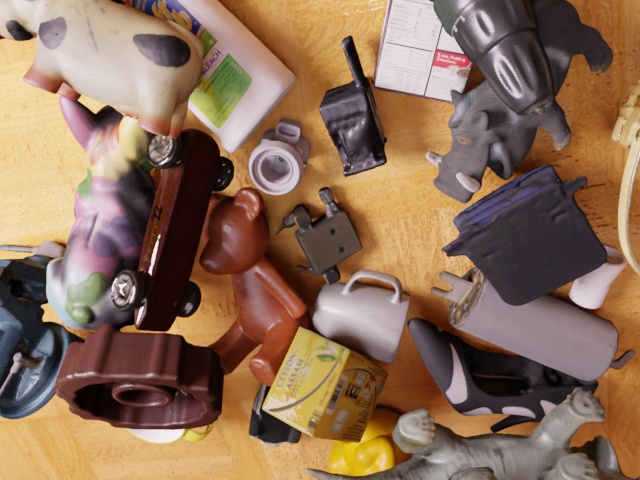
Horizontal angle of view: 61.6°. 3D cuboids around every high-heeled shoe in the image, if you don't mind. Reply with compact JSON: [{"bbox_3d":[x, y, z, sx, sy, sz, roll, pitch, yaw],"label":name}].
[{"bbox_3d":[0.219,0.145,0.628,0.145,0.086,0.248,-35,118,15],"label":"high-heeled shoe"}]

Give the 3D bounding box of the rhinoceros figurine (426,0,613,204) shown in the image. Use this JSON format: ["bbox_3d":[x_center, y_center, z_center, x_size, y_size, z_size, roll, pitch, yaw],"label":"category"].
[{"bbox_3d":[0.172,-0.119,0.486,0.112,0.073,0.190,10,119,-33],"label":"rhinoceros figurine"}]

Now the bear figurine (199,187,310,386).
[{"bbox_3d":[-0.088,0.047,0.602,0.120,0.132,0.195,2,129,39],"label":"bear figurine"}]

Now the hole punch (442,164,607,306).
[{"bbox_3d":[0.204,-0.015,0.540,0.142,0.092,0.115,-30,119,25],"label":"hole punch"}]

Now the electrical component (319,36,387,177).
[{"bbox_3d":[0.029,-0.130,0.523,0.048,0.075,0.119,-17,118,15],"label":"electrical component"}]

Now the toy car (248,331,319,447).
[{"bbox_3d":[-0.047,0.201,0.716,0.073,0.056,0.201,12,119,-6],"label":"toy car"}]

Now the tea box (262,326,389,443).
[{"bbox_3d":[0.014,0.170,0.614,0.068,0.098,0.169,20,165,26],"label":"tea box"}]

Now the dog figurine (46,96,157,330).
[{"bbox_3d":[-0.219,-0.034,0.555,0.109,0.191,0.219,13,134,8],"label":"dog figurine"}]

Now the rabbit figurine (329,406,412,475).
[{"bbox_3d":[0.079,0.314,0.692,0.162,0.173,0.121,14,114,5],"label":"rabbit figurine"}]

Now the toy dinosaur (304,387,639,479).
[{"bbox_3d":[0.190,0.266,0.601,0.405,0.131,0.192,0,133,2],"label":"toy dinosaur"}]

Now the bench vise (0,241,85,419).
[{"bbox_3d":[-0.343,0.126,0.672,0.129,0.224,0.240,-11,145,18],"label":"bench vise"}]

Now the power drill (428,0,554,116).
[{"bbox_3d":[0.176,-0.235,0.409,0.207,0.086,0.232,-36,75,18],"label":"power drill"}]

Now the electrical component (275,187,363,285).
[{"bbox_3d":[0.000,-0.001,0.613,0.078,0.045,0.102,-37,113,-7],"label":"electrical component"}]

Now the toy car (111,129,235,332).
[{"bbox_3d":[-0.146,-0.011,0.531,0.053,0.089,0.202,12,86,31],"label":"toy car"}]

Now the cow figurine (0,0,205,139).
[{"bbox_3d":[-0.191,-0.177,0.449,0.195,0.085,0.127,24,93,-2],"label":"cow figurine"}]

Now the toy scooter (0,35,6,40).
[{"bbox_3d":[-0.370,-0.222,0.496,0.184,0.135,0.075,5,117,4],"label":"toy scooter"}]

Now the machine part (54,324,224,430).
[{"bbox_3d":[-0.188,0.155,0.583,0.179,0.056,0.179,0,142,0],"label":"machine part"}]

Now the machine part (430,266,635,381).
[{"bbox_3d":[0.239,0.095,0.609,0.243,0.079,0.079,23,118,-5],"label":"machine part"}]

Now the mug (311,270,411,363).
[{"bbox_3d":[0.047,0.083,0.627,0.107,0.081,0.109,13,127,9],"label":"mug"}]
